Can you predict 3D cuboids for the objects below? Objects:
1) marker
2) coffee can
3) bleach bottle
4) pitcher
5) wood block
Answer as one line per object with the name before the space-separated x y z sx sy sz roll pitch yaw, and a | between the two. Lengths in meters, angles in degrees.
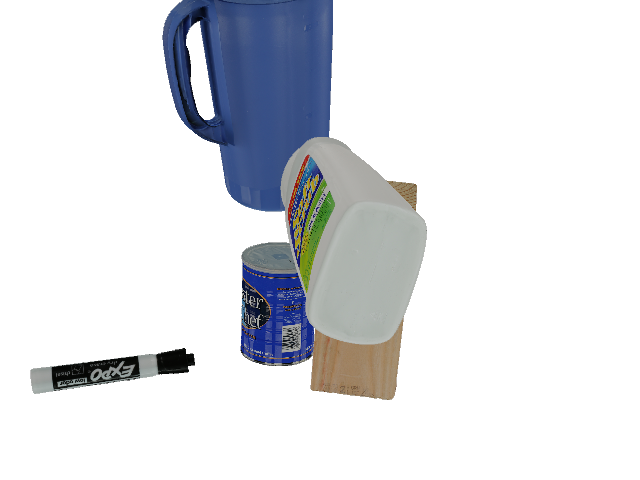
marker | -0.155 0.097 0.801 0.121 0.020 0.020 -7 1 -10
coffee can | -0.057 0.085 1.446 0.103 0.140 0.103 2 20 -1
bleach bottle | 0.008 -0.016 0.807 0.068 0.103 0.251 15 14 -16
pitcher | -0.059 -0.150 1.052 0.149 0.243 0.145 5 36 10
wood block | 0.044 0.048 1.089 0.090 0.206 0.090 6 26 4
